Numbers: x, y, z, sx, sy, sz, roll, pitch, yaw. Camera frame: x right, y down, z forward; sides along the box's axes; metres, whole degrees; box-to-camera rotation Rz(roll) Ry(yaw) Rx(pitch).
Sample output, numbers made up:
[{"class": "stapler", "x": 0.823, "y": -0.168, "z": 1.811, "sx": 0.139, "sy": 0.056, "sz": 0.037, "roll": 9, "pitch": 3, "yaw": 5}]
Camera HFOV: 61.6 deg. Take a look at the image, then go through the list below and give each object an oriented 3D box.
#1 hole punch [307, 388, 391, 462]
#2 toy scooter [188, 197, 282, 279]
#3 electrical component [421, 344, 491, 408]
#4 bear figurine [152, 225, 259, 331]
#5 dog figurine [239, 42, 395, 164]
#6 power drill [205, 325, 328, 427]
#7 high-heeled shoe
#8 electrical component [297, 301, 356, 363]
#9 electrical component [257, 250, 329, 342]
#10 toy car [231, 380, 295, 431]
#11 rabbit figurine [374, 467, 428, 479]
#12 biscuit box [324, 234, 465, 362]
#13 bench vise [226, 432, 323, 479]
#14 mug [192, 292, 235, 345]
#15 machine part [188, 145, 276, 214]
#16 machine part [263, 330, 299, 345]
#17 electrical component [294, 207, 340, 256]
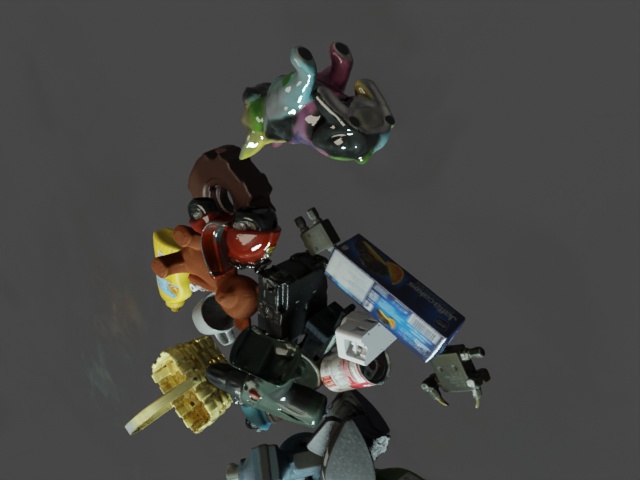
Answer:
[{"class": "hole punch", "x": 0.054, "y": 0.327, "z": 0.929, "sx": 0.116, "sy": 0.092, "sz": 0.142, "roll": 30, "pitch": 124, "yaw": -2}, {"class": "toy scooter", "x": -0.139, "y": 0.008, "z": 0.857, "sx": 0.184, "sy": 0.075, "sz": 0.135, "roll": 11, "pitch": 109, "yaw": 33}, {"class": "electrical component", "x": 0.189, "y": 0.190, "z": 0.751, "sx": 0.102, "sy": 0.045, "sz": 0.078, "roll": -13, "pitch": 103, "yaw": 46}, {"class": "bear figurine", "x": -0.193, "y": 0.074, "z": 0.989, "sx": 0.120, "sy": 0.132, "sz": 0.196, "roll": -48, "pitch": 68, "yaw": 22}, {"class": "dog figurine", "x": -0.025, "y": -0.155, "z": 0.733, "sx": 0.191, "sy": 0.108, "sz": 0.219, "roll": 56, "pitch": 141, "yaw": 1}, {"class": "power drill", "x": -0.100, "y": 0.225, "z": 0.881, "sx": 0.232, "sy": 0.086, "sz": 0.207, "roll": 21, "pitch": 140, "yaw": 12}, {"class": "high-heeled shoe", "x": 0.031, "y": 0.385, "z": 0.903, "sx": 0.145, "sy": 0.086, "sz": 0.248, "roll": -140, "pitch": 55, "yaw": -75}, {"class": "electrical component", "x": 0.014, "y": 0.137, "z": 0.866, "sx": 0.048, "sy": 0.075, "sz": 0.119, "roll": 39, "pitch": 137, "yaw": 21}, {"class": "electrical component", "x": -0.042, "y": 0.096, "z": 0.868, "sx": 0.058, "sy": 0.115, "sz": 0.134, "roll": 25, "pitch": 127, "yaw": 37}, {"class": "toy car", "x": -0.098, "y": 0.299, "z": 1.037, "sx": 0.103, "sy": 0.109, "sz": 0.161, "roll": 2, "pitch": 121, "yaw": 24}, {"class": "rabbit figurine", "x": 0.126, "y": 0.485, "z": 0.906, "sx": 0.159, "sy": 0.121, "sz": 0.170, "roll": 1, "pitch": 108, "yaw": 50}, {"class": "biscuit box", "x": 0.103, "y": 0.078, "z": 0.762, "sx": 0.203, "sy": 0.063, "sz": 0.059, "roll": 40, "pitch": 132, "yaw": 21}, {"class": "bench vise", "x": -0.062, "y": 0.442, "z": 1.027, "sx": 0.240, "sy": 0.224, "sz": 0.129, "roll": 91, "pitch": 158, "yaw": -61}, {"class": "mug", "x": -0.211, "y": 0.162, "z": 1.092, "sx": 0.109, "sy": 0.081, "sz": 0.107, "roll": 58, "pitch": 147, "yaw": -3}, {"class": "machine part", "x": -0.158, "y": -0.072, "z": 0.932, "sx": 0.180, "sy": 0.056, "sz": 0.179, "roll": 20, "pitch": 122, "yaw": 35}, {"class": "machine part", "x": -0.077, "y": 0.149, "z": 0.966, "sx": 0.084, "sy": 0.039, "sz": 0.138, "roll": 16, "pitch": 134, "yaw": 22}, {"class": "electrical component", "x": -0.002, "y": -0.003, "z": 0.846, "sx": 0.063, "sy": 0.021, "sz": 0.094, "roll": -33, "pitch": 88, "yaw": 47}]
